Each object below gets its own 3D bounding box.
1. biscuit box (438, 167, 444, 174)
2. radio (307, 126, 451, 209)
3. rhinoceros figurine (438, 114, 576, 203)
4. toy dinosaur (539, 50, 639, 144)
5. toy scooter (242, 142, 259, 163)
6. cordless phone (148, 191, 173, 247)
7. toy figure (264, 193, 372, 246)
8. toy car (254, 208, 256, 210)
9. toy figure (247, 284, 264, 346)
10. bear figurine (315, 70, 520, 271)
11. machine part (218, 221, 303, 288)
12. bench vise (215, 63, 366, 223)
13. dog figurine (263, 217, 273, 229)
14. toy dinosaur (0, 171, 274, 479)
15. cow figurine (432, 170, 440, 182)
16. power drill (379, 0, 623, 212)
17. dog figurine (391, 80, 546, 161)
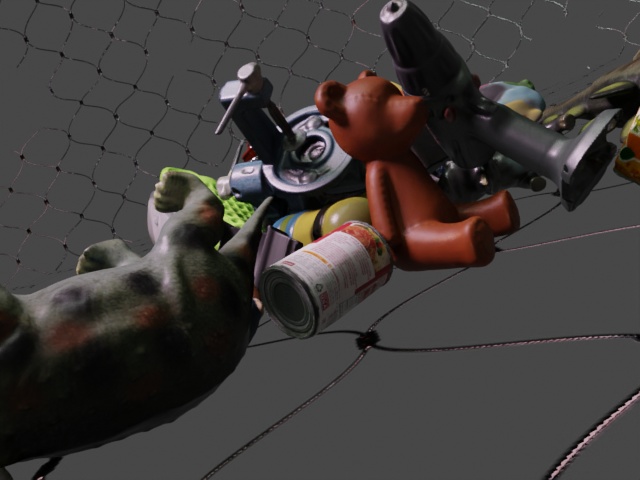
[{"bbox_3d":[0.218,-0.151,1.034,0.203,0.059,0.063,-26,11,-28],"label":"biscuit box"},{"bbox_3d":[0.074,-0.081,0.743,0.229,0.073,0.131,-35,-3,43],"label":"radio"},{"bbox_3d":[0.236,-0.096,0.671,0.190,0.073,0.112,-24,12,-18],"label":"rhinoceros figurine"},{"bbox_3d":[0.452,-0.207,0.753,0.198,0.105,0.472,-32,10,-33],"label":"toy dinosaur"},{"bbox_3d":[-0.086,-0.111,0.907,0.075,0.135,0.184,-39,7,16],"label":"toy scooter"},{"bbox_3d":[-0.253,0.029,0.808,0.184,0.088,0.147,-49,47,-2],"label":"cordless phone"},{"bbox_3d":[-0.001,0.002,0.608,0.180,0.082,0.089,-10,11,42],"label":"toy figure"},{"bbox_3d":[-0.105,-0.053,1.043,0.109,0.102,0.161,-9,9,17],"label":"toy car"},{"bbox_3d":[-0.083,0.066,0.508,0.064,0.057,0.154,8,6,-6],"label":"toy figure"},{"bbox_3d":[0.088,-0.074,0.501,0.132,0.195,0.120,-12,10,39],"label":"bear figurine"},{"bbox_3d":[-0.070,0.018,0.601,0.039,0.084,0.139,1,14,-38],"label":"machine part"},{"bbox_3d":[-0.048,-0.106,0.614,0.224,0.129,0.240,5,-23,26],"label":"bench vise"},{"bbox_3d":[-0.153,0.012,0.865,0.172,0.121,0.191,-55,32,1],"label":"dog figurine"},{"bbox_3d":[-0.126,0.062,0.339,0.405,0.192,0.131,-22,-23,-41],"label":"toy dinosaur"},{"bbox_3d":[0.134,-0.096,0.890,0.098,0.068,0.167,-17,12,-11],"label":"cow figurine"},{"bbox_3d":[0.165,-0.118,0.509,0.208,0.231,0.086,30,84,33],"label":"power drill"},{"bbox_3d":[0.190,-0.188,0.795,0.191,0.219,0.108,-57,-4,32],"label":"dog figurine"}]
